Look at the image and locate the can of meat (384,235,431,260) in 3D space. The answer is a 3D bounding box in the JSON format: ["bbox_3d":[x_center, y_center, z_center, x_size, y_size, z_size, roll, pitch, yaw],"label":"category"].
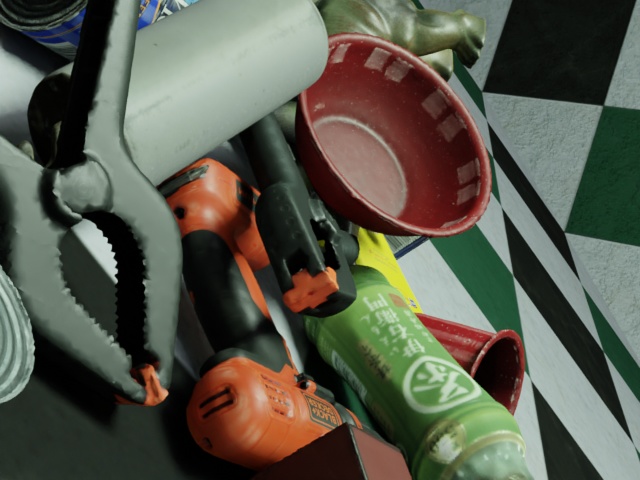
[{"bbox_3d":[0.060,-0.027,0.969,0.057,0.084,0.102,45,20,-34],"label":"can of meat"}]

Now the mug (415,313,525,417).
[{"bbox_3d":[0.095,0.105,0.777,0.082,0.093,0.117,14,-18,34],"label":"mug"}]

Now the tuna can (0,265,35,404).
[{"bbox_3d":[-0.143,0.028,0.373,0.086,0.034,0.086,50,18,-22],"label":"tuna can"}]

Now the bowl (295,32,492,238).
[{"bbox_3d":[0.039,-0.061,0.731,0.161,0.055,0.162,19,52,-27],"label":"bowl"}]

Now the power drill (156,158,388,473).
[{"bbox_3d":[-0.027,0.056,0.610,0.184,0.057,0.188,39,22,-55],"label":"power drill"}]

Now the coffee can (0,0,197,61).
[{"bbox_3d":[-0.118,-0.148,0.654,0.140,0.103,0.103,27,33,-58],"label":"coffee can"}]

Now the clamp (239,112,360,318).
[{"bbox_3d":[-0.004,0.001,0.615,0.120,0.039,0.171,47,17,-28],"label":"clamp"}]

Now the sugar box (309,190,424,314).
[{"bbox_3d":[0.031,0.019,0.866,0.093,0.048,0.176,30,32,-56],"label":"sugar box"}]

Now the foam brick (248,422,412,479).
[{"bbox_3d":[0.003,0.133,0.516,0.053,0.078,0.051,35,27,-46],"label":"foam brick"}]

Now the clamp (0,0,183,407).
[{"bbox_3d":[-0.119,-0.022,0.450,0.164,0.036,0.210,-20,100,-42],"label":"clamp"}]
